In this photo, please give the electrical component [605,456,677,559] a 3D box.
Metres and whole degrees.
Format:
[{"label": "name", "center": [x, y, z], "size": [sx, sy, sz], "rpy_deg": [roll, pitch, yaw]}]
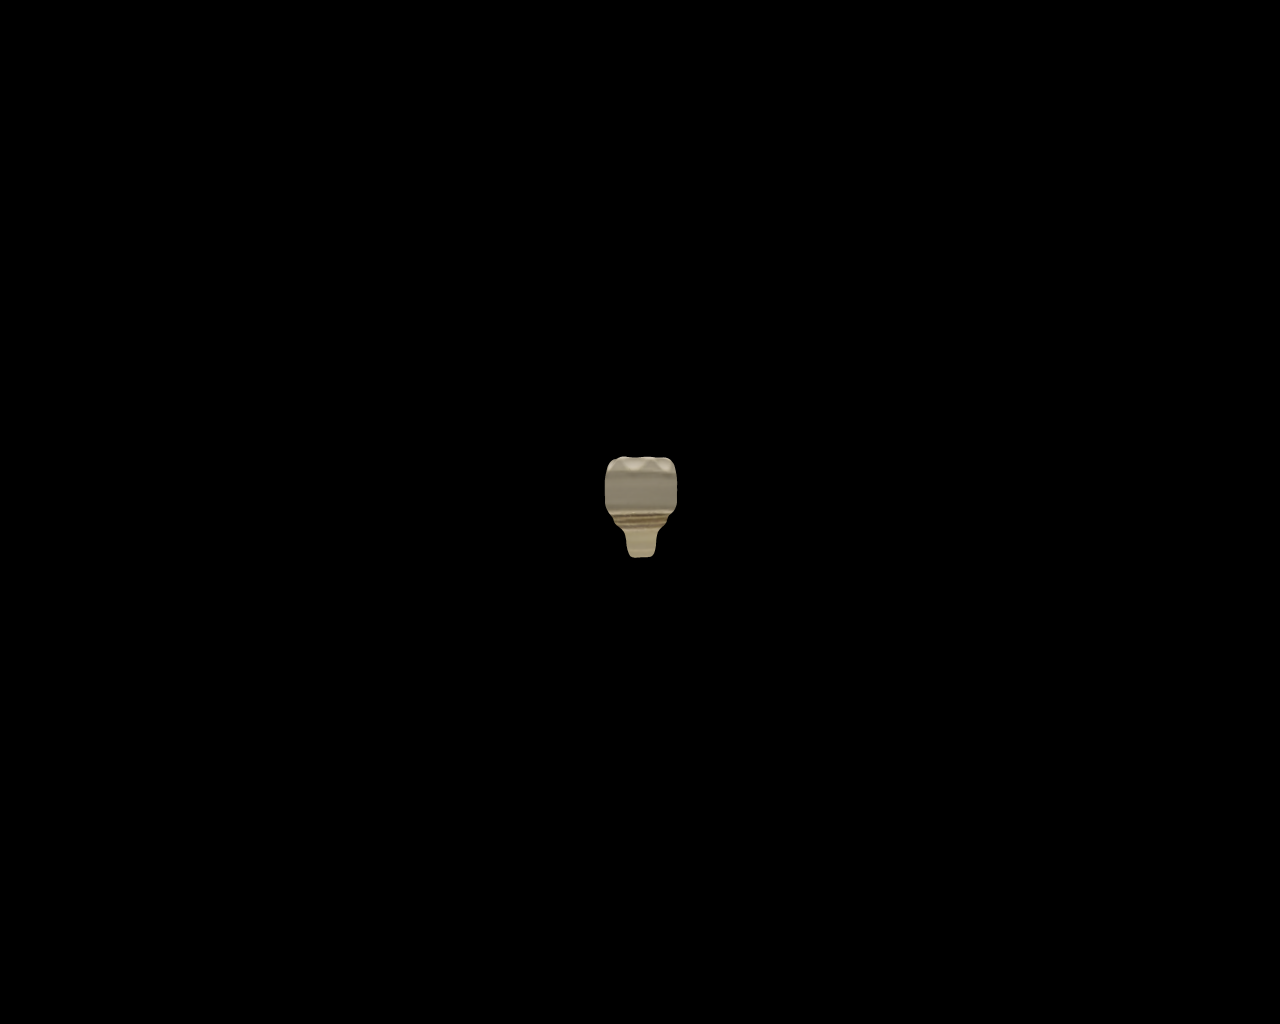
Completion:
[{"label": "electrical component", "center": [0.001, -0.003, 0.650], "size": [0.043, 0.062, 0.043], "rpy_deg": [0, 0, 0]}]
